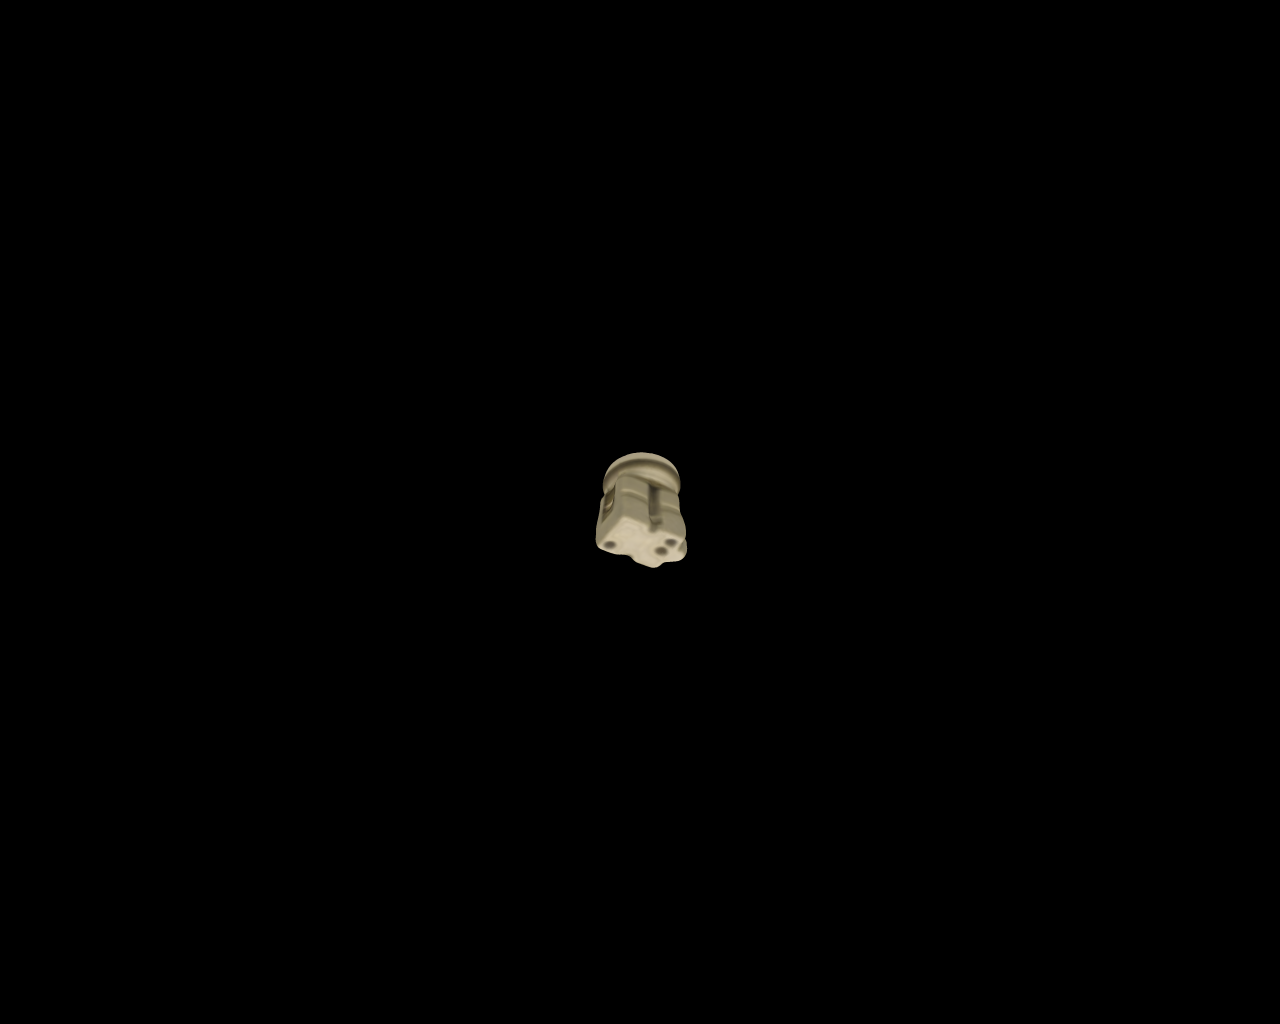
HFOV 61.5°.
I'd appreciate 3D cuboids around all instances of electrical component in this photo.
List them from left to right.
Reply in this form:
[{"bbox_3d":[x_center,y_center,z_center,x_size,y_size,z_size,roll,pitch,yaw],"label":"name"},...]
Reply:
[{"bbox_3d":[0.001,-0.003,0.650,0.066,0.055,0.048,21,-45,-24],"label":"electrical component"}]
